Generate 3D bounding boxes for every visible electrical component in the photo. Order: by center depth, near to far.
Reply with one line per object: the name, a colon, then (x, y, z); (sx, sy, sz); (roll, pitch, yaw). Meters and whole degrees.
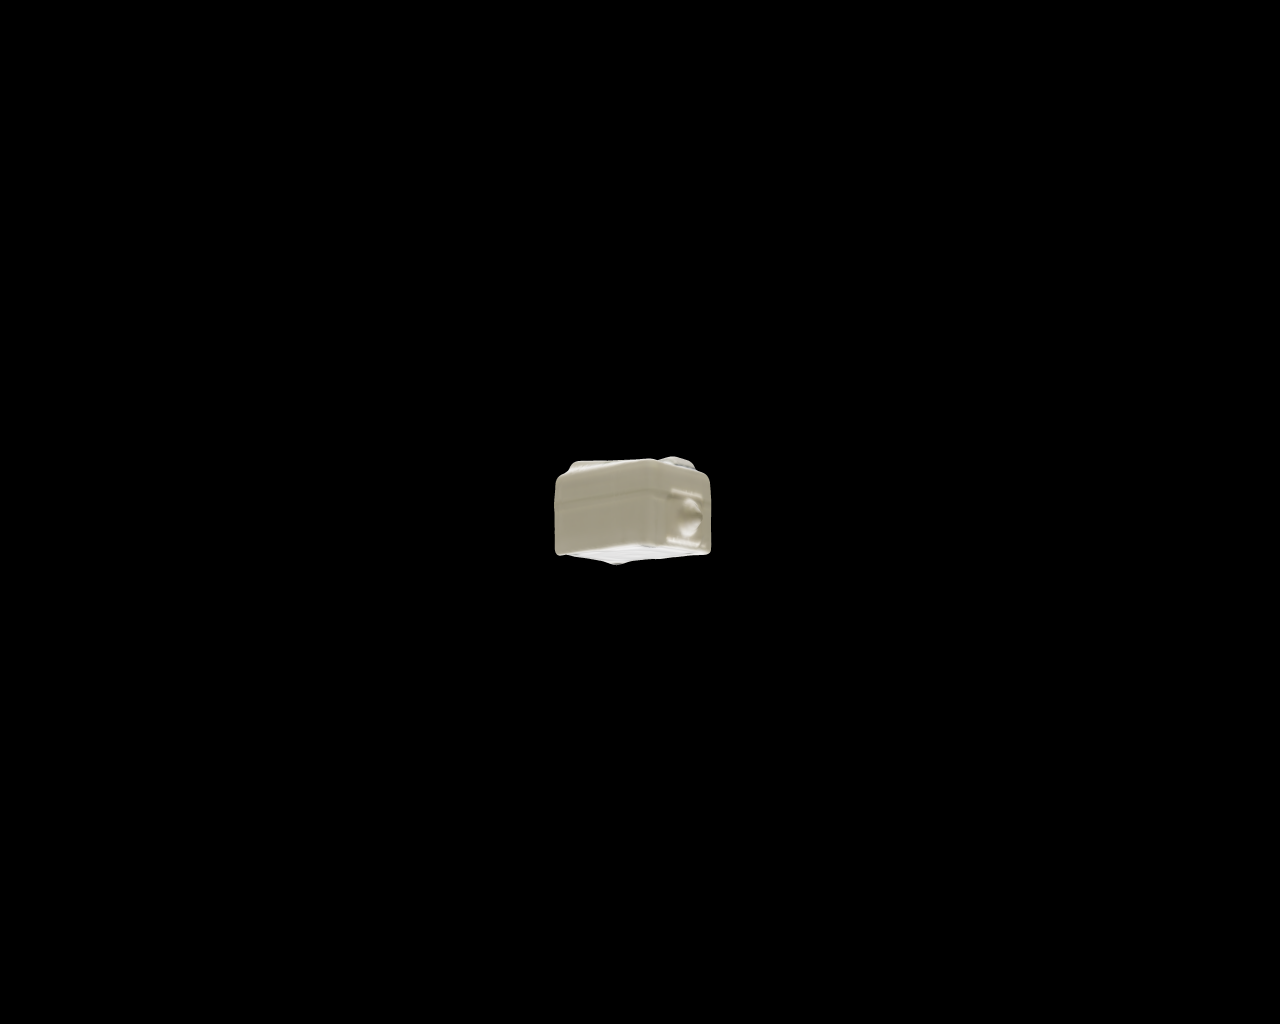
electrical component: (0.001, -0.003, 0.650); (0.096, 0.061, 0.062); (-8, -13, 39)
